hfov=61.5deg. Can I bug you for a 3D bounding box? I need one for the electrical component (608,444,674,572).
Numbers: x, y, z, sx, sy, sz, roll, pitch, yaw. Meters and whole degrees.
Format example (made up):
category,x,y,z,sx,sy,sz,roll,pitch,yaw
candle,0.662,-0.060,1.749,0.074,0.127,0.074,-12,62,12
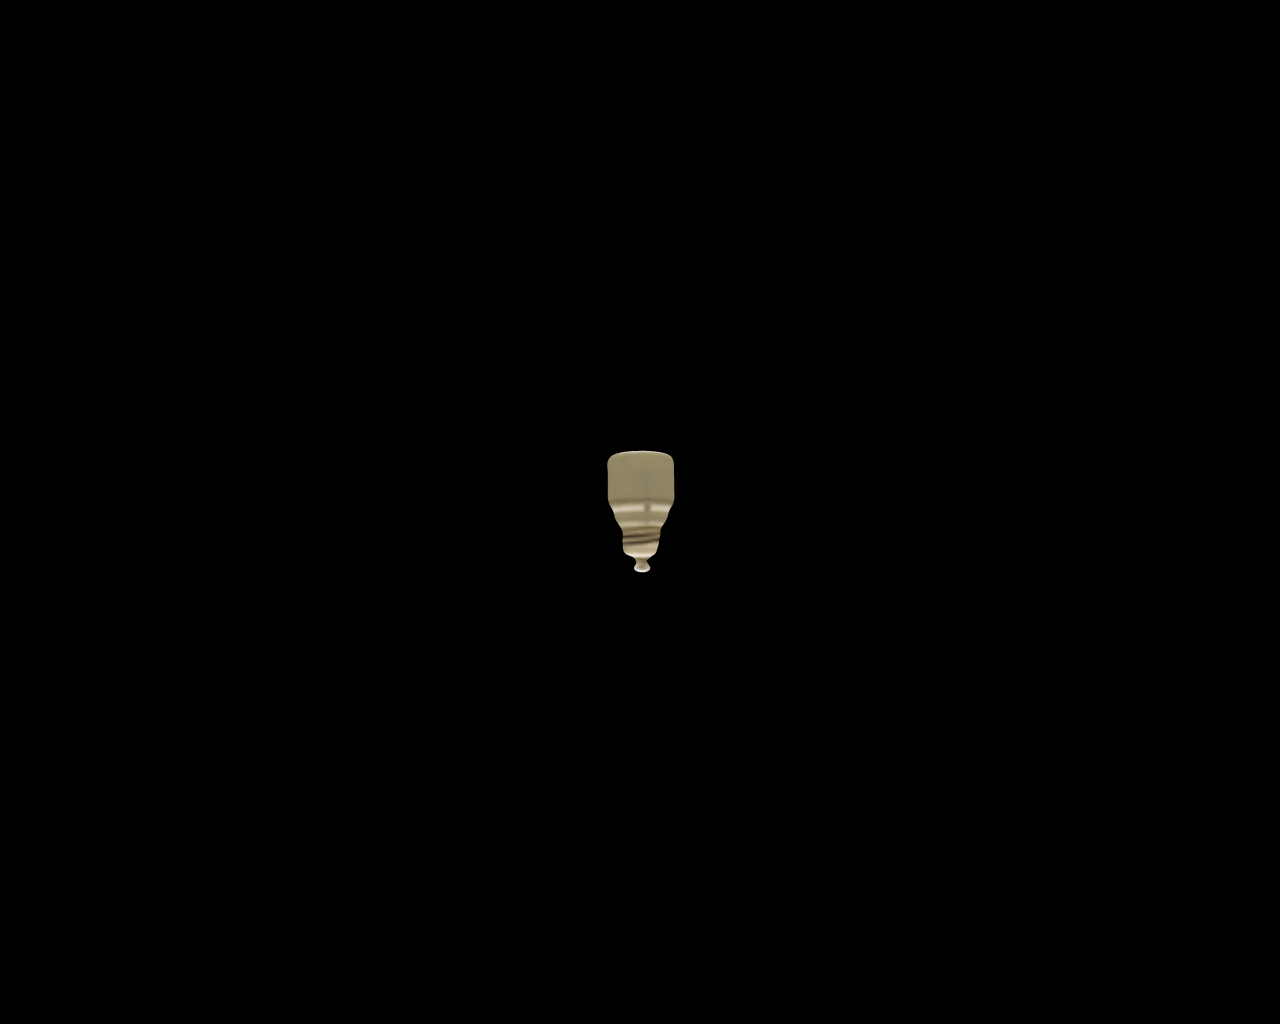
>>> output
category,x,y,z,sx,sy,sz,roll,pitch,yaw
electrical component,0.001,-0.003,0.650,0.040,0.078,0.040,0,-4,0
